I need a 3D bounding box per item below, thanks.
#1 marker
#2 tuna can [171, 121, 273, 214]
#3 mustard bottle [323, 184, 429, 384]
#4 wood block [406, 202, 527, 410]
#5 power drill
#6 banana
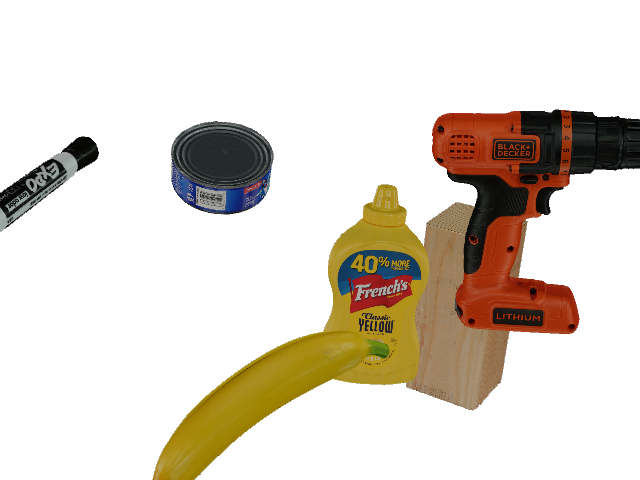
[{"bbox_3d":[-0.173,-0.035,0.656,0.020,0.020,0.121,0,28,25],"label":"marker"},{"bbox_3d":[-0.084,-0.062,0.904,0.086,0.034,0.086,4,44,-4],"label":"tuna can"},{"bbox_3d":[0.054,0.041,1.020,0.096,0.192,0.058,4,17,-4],"label":"mustard bottle"},{"bbox_3d":[0.166,0.074,1.216,0.090,0.206,0.090,17,25,26],"label":"wood block"},{"bbox_3d":[0.184,-0.017,0.890,0.184,0.188,0.057,3,20,10],"label":"power drill"},{"bbox_3d":[-0.042,0.115,0.746,0.198,0.069,0.037,-31,41,-2],"label":"banana"}]
